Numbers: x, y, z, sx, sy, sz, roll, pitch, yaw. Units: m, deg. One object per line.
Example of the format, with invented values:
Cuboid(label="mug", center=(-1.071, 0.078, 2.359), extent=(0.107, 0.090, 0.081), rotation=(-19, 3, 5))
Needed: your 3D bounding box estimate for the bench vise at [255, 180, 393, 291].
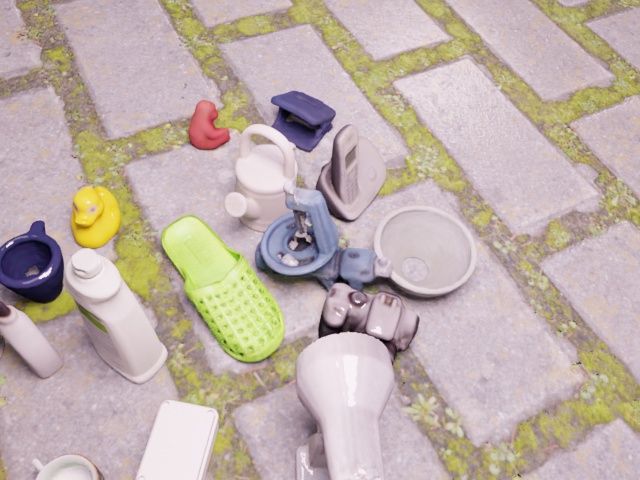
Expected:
Cuboid(label="bench vise", center=(0.007, -0.007, 0.848), extent=(0.207, 0.220, 0.121), rotation=(1, 56, -6))

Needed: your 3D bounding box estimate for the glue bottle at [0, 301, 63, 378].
Cuboid(label="glue bottle", center=(-0.391, 0.119, 0.745), extent=(0.078, 0.173, 0.037), rotation=(36, 60, 17))

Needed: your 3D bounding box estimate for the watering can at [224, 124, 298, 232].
Cuboid(label="watering can", center=(-0.087, -0.100, 0.915), extent=(0.101, 0.194, 0.173), rotation=(9, 56, 0))

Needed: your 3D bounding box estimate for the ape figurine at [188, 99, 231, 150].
Cuboid(label="ape figurine", center=(-0.204, -0.214, 1.039), extent=(0.076, 0.092, 0.077), rotation=(-22, 61, -20))

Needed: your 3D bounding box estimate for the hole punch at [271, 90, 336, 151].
Cuboid(label="hole punch", center=(-0.032, -0.241, 1.078), extent=(0.108, 0.091, 0.101), rotation=(30, 58, 13))

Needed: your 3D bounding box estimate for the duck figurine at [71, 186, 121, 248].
Cuboid(label="duck figurine", center=(-0.364, -0.051, 0.914), extent=(0.077, 0.086, 0.104), rotation=(5, 56, -3))

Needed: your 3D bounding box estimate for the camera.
Cuboid(label="camera", center=(0.062, 0.143, 0.826), extent=(0.143, 0.101, 0.137), rotation=(17, 56, 5))

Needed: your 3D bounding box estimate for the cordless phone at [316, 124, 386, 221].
Cuboid(label="cordless phone", center=(0.060, -0.136, 0.962), extent=(0.094, 0.185, 0.148), rotation=(28, 58, 12))

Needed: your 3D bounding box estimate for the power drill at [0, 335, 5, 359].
Cuboid(label="power drill", center=(-0.476, 0.124, 0.711), extent=(0.075, 0.208, 0.229), rotation=(1, 56, -6))

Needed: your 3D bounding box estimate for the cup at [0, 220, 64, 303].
Cuboid(label="cup", center=(-0.415, 0.039, 0.843), extent=(0.092, 0.095, 0.117), rotation=(0, 56, -6))

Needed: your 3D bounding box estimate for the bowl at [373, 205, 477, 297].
Cuboid(label="bowl", center=(0.164, 0.029, 0.930), extent=(0.167, 0.075, 0.167), rotation=(3, 56, -5))

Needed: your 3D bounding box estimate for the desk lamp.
Cuboid(label="desk lamp", center=(0.030, 0.243, 0.687), extent=(0.118, 0.213, 0.203), rotation=(0, 56, -6))
